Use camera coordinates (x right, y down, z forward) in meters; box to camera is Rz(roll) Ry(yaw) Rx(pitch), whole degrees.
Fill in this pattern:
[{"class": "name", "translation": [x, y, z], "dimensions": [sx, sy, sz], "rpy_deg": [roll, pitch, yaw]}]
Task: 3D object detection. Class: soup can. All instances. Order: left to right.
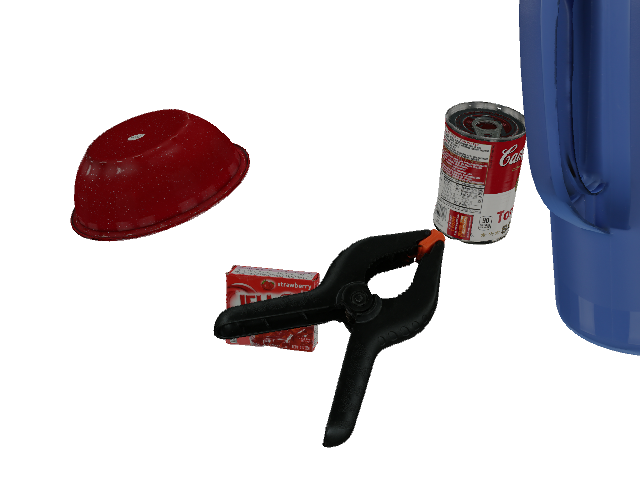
[{"class": "soup can", "translation": [0.132, -0.056, 0.896], "dimensions": [0.068, 0.102, 0.068], "rpy_deg": [3, 32, -2]}]

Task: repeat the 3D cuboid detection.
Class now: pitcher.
[{"class": "pitcher", "translation": [0.171, -0.062, 0.557], "dimensions": [0.149, 0.243, 0.145], "rpy_deg": [-4, 23, 3]}]

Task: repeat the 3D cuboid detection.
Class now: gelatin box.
[{"class": "gelatin box", "translation": [-0.047, 0.065, 1.027], "dimensions": [0.089, 0.073, 0.030], "rpy_deg": [5, 17, 11]}]

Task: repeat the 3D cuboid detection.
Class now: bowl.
[{"class": "bowl", "translation": [-0.144, -0.065, 0.895], "dimensions": [0.162, 0.055, 0.162], "rpy_deg": [-15, 29, 8]}]

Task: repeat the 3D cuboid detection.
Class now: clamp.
[{"class": "clamp", "translation": [0.014, 0.046, 0.731], "dimensions": [0.120, 0.171, 0.039], "rpy_deg": [37, -27, 12]}]
